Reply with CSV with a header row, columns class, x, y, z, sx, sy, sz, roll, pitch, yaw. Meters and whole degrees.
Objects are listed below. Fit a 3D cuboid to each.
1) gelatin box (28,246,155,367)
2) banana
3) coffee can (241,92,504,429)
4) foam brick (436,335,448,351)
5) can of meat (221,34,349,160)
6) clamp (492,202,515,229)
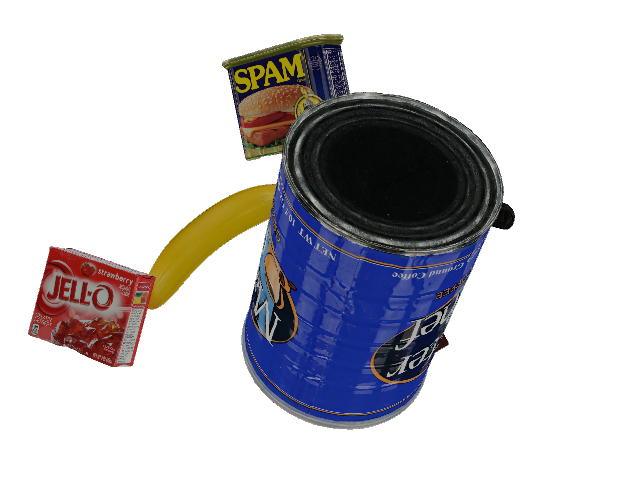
class,x,y,z,sx,sy,sz,roll,pitch,yaw
gelatin box,-0.178,0.050,0.827,0.089,0.073,0.030,17,3,25
banana,-0.098,-0.001,1.022,0.198,0.069,0.037,-31,41,3
coffee can,0.021,0.013,0.529,0.102,0.103,0.140,0,-41,-14
foam brick,0.041,0.055,0.744,0.052,0.078,0.051,-23,-6,-37
can of meat,-0.024,-0.116,0.876,0.102,0.084,0.057,-9,4,32
clamp,0.111,-0.042,1.046,0.120,0.039,0.171,-7,34,-12
